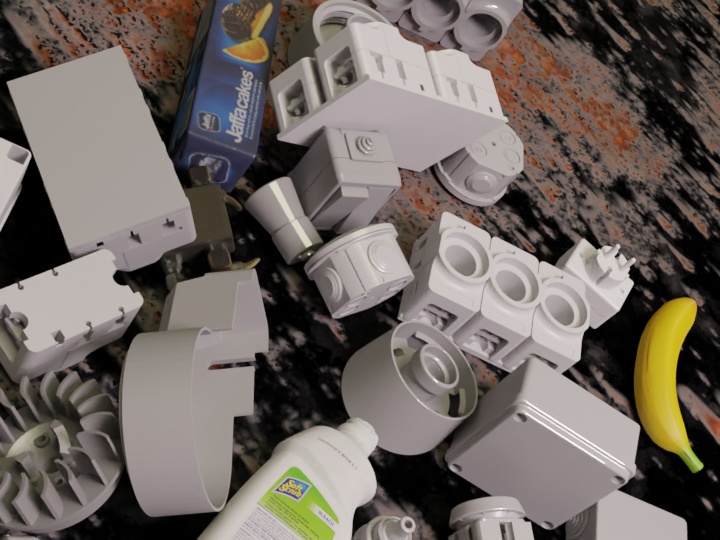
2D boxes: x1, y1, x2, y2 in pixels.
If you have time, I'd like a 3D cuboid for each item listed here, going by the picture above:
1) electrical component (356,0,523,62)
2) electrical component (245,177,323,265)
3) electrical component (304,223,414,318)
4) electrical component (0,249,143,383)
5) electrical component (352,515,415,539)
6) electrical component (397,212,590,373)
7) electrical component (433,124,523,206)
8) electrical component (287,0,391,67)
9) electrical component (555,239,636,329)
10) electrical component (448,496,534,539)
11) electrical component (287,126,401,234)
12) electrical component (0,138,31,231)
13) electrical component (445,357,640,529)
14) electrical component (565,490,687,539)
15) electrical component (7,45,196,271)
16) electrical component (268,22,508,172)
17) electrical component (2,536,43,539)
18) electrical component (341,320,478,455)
[{"bbox_3d":[0.082,-0.286,1.104,0.150,0.089,0.061,21,50,-18],"label":"electrical component"},{"bbox_3d":[-0.059,-0.038,0.880,0.044,0.044,0.065,-25,79,-40],"label":"electrical component"},{"bbox_3d":[0.000,0.000,0.864,0.080,0.080,0.051,-17,75,-38],"label":"electrical component"},{"bbox_3d":[-0.203,0.033,0.732,0.089,0.055,0.050,-27,75,-40],"label":"electrical component"},{"bbox_3d":[0.019,0.189,0.756,0.035,0.061,0.035,16,52,-22],"label":"electrical component"},{"bbox_3d":[0.118,0.024,0.930,0.150,0.061,0.089,26,49,-14],"label":"electrical component"},{"bbox_3d":[0.114,-0.105,1.025,0.080,0.051,0.080,16,52,-22],"label":"electrical component"},{"bbox_3d":[-0.007,-0.206,1.014,0.108,0.060,0.108,16,52,-22],"label":"electrical component"},{"bbox_3d":[0.224,0.003,0.999,0.066,0.076,0.047,41,47,0],"label":"electrical component"},{"bbox_3d":[0.097,0.203,0.797,0.078,0.058,0.057,8,58,-27],"label":"electrical component"},{"bbox_3d":[-0.010,-0.074,0.896,0.062,0.096,0.061,1,62,-31],"label":"electrical component"},{"bbox_3d":[-0.297,-0.052,0.733,0.109,0.056,0.108,25,49,-15],"label":"electrical component"},{"bbox_3d":[0.141,0.136,0.835,0.109,0.108,0.056,33,45,-8],"label":"electrical component"},{"bbox_3d":[0.209,0.230,0.852,0.100,0.048,0.099,25,50,-15],"label":"electrical component"},{"bbox_3d":[-0.190,-0.078,0.795,0.089,0.061,0.150,-21,67,-12],"label":"electrical component"},{"bbox_3d":[0.025,-0.146,0.924,0.186,0.105,0.060,6,64,-48],"label":"electrical component"},{"bbox_3d":[-0.216,0.179,0.631,0.055,0.045,0.045,8,55,-27],"label":"electrical component"},{"bbox_3d":[0.042,0.091,0.853,0.099,0.064,0.099,28,39,-26],"label":"electrical component"}]
